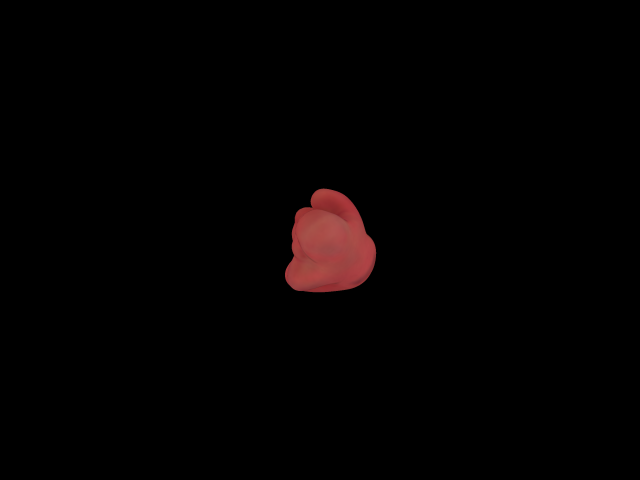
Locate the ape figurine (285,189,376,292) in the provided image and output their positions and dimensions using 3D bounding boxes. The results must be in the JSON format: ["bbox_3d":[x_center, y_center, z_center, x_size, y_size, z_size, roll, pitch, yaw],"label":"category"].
[{"bbox_3d":[0.004,0.001,0.400,0.076,0.092,0.078,38,81,8],"label":"ape figurine"}]
